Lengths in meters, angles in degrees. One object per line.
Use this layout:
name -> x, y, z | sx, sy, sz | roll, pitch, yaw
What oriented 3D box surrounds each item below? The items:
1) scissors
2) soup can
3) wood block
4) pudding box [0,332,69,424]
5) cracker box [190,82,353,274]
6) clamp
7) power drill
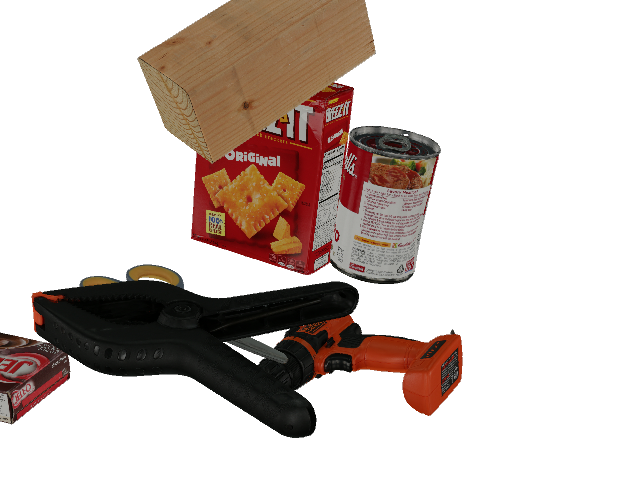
scissors -> -0.103, 0.056, 0.884 | 0.202, 0.016, 0.096 | 13, 23, 17
soup can -> 0.047, -0.027, 0.797 | 0.068, 0.102, 0.068 | 8, 22, -3
wood block -> -0.057, -0.178, 1.031 | 0.205, 0.091, 0.090 | -36, 48, -19
pudding box -> -0.301, 0.121, 0.975 | 0.114, 0.039, 0.089 | 7, 22, 21
cracker box -> -0.060, -0.084, 1.217 | 0.164, 0.214, 0.072 | 18, 26, 24
clamp -> -0.080, 0.055, 0.684 | 0.210, 0.036, 0.164 | 10, 25, 15
power drill -> 0.039, 0.129, 1.101 | 0.188, 0.057, 0.184 | 9, 24, 28
